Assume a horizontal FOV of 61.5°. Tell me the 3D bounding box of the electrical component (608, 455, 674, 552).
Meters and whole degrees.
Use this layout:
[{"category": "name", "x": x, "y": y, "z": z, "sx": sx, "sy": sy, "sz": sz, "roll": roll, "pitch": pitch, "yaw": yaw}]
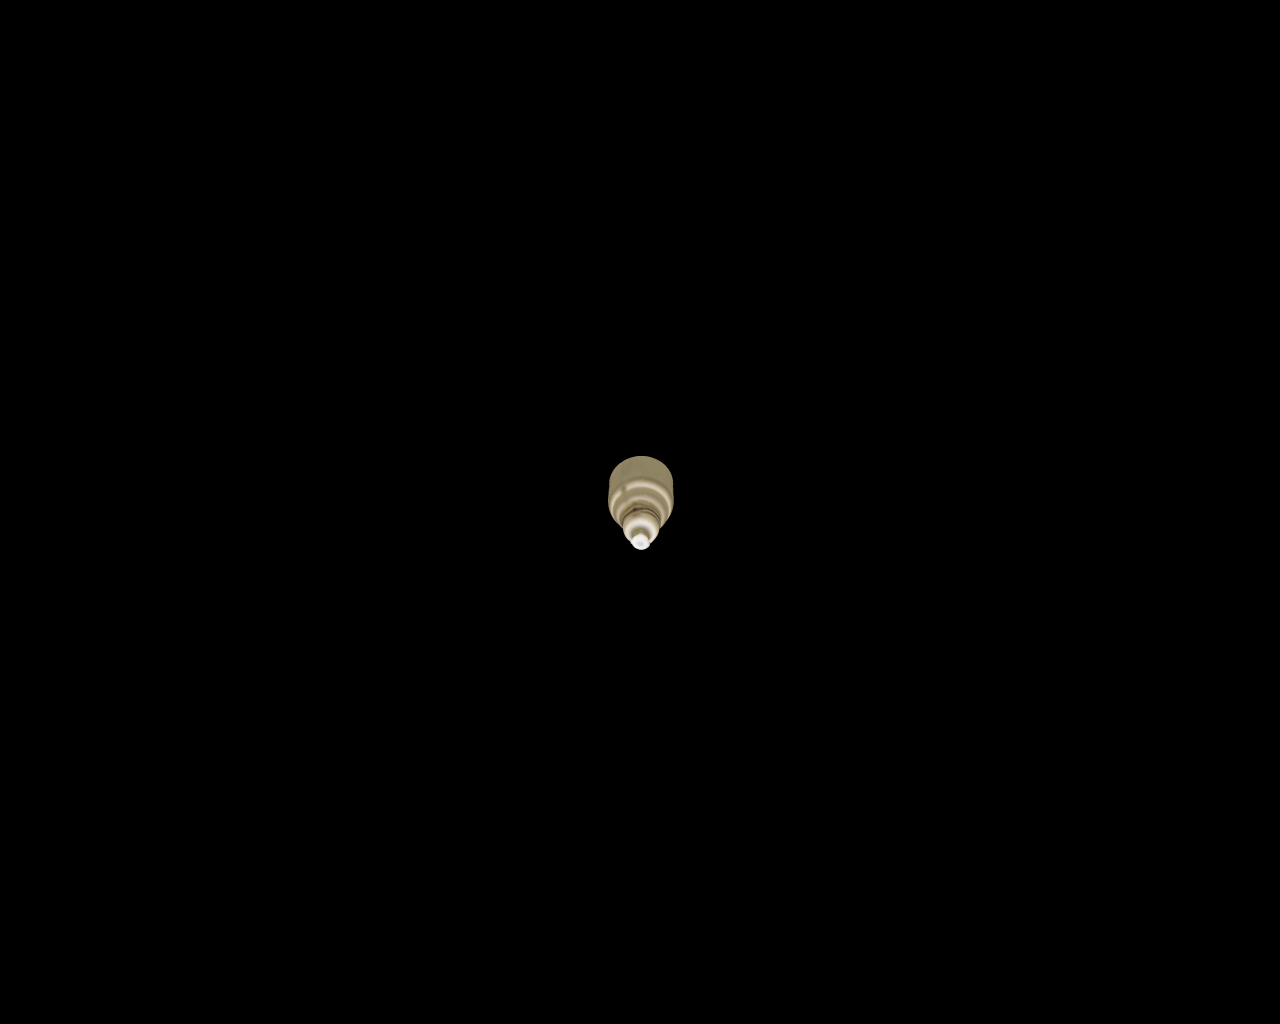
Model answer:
[{"category": "electrical component", "x": 0.001, "y": -0.003, "z": 0.650, "sx": 0.040, "sy": 0.040, "sz": 0.078, "roll": 0, "pitch": 32, "yaw": 0}]
